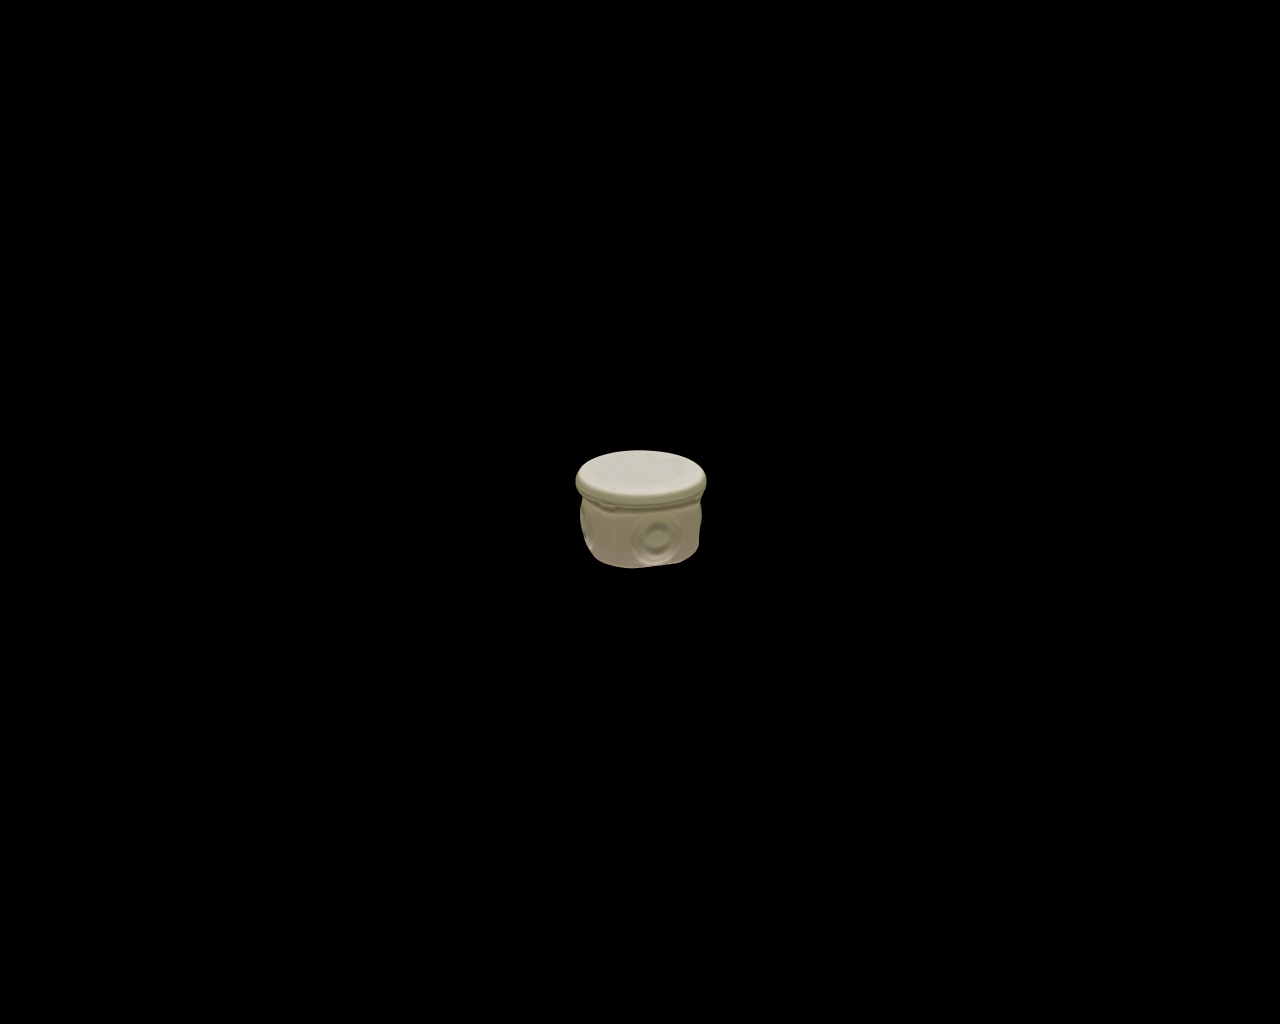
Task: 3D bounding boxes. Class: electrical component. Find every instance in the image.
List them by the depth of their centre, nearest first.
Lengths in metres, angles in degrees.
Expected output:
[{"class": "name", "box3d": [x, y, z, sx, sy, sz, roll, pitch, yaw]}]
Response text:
[{"class": "electrical component", "box3d": [0.001, -0.003, 0.650, 0.080, 0.050, 0.080, 0, 23, 0]}]
